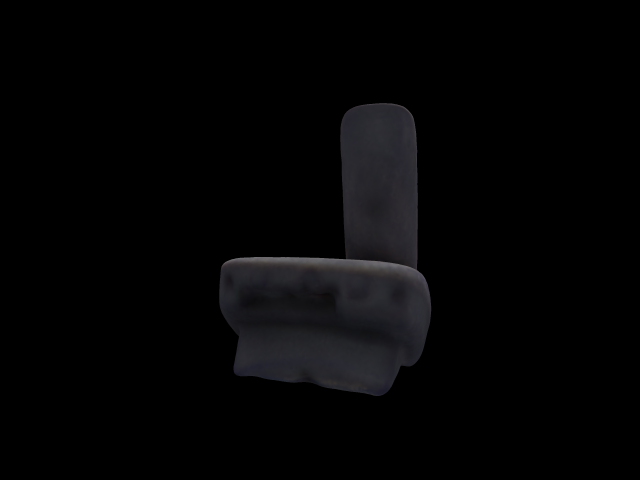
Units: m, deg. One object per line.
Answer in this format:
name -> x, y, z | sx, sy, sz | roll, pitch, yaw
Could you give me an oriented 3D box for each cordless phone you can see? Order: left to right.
cordless phone -> 0.004, 0.001, 0.400 | 0.147, 0.185, 0.094 | 1, 7, 12
